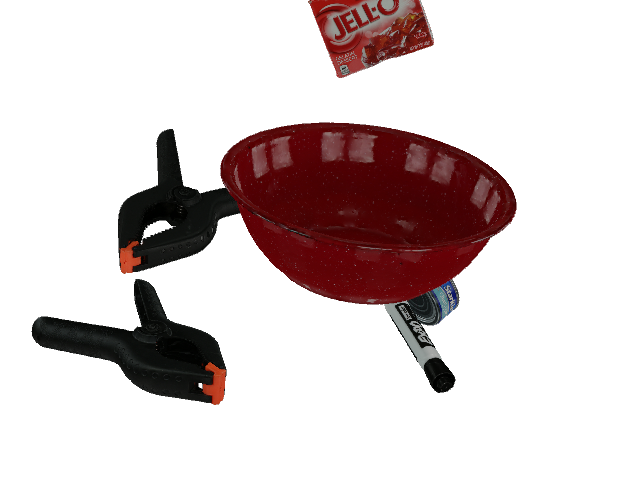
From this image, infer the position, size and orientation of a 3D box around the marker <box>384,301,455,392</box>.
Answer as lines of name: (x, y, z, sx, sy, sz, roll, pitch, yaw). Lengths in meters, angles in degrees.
marker: (0.077, 0.080, 0.837, 0.020, 0.020, 0.121, 0, 28, -17)

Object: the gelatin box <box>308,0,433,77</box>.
gelatin box: (0.043, -0.188, 0.907, 0.089, 0.073, 0.030, -17, 26, 12)

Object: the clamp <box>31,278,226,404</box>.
clamp: (-0.135, 0.080, 0.868, 0.172, 0.039, 0.120, 22, 36, 25)

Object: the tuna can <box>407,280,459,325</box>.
tuna can: (0.116, 0.055, 1.224, 0.033, 0.086, 0.086, -38, 18, -24)

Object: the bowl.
bowl: (0.023, -0.011, 0.591, 0.162, 0.055, 0.162, 6, 27, -3)

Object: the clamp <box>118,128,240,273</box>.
clamp: (-0.139, -0.039, 1.040, 0.165, 0.036, 0.209, 25, 41, 22)
